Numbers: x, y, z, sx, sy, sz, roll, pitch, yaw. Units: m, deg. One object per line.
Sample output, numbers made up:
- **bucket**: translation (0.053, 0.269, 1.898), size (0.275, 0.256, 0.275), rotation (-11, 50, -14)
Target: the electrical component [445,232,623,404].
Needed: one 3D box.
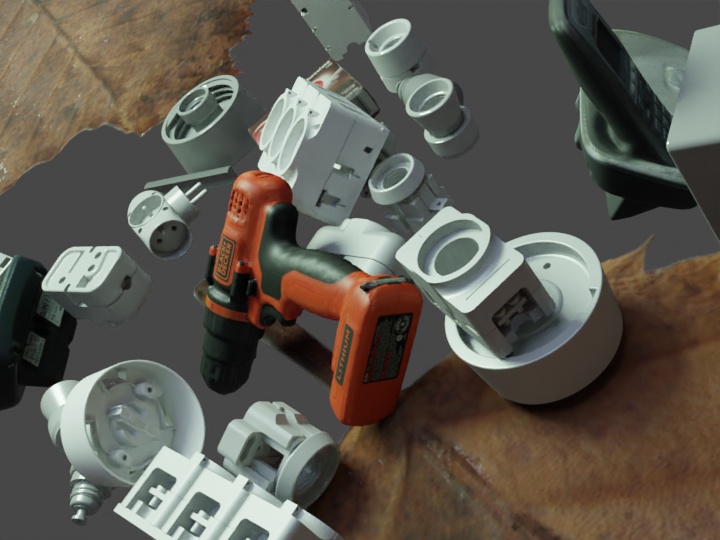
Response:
- **electrical component**: translation (0.117, 0.036, 0.695), size (0.108, 0.060, 0.108), rotation (-23, 40, 21)

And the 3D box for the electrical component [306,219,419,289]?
- **electrical component**: translation (0.000, 0.000, 0.836), size (0.095, 0.053, 0.059), rotation (8, 58, 45)

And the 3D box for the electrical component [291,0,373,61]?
- **electrical component**: translation (-0.031, -0.273, 1.112), size (0.050, 0.089, 0.055), rotation (-28, 39, 15)

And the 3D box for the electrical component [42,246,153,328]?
- **electrical component**: translation (-0.247, 0.016, 1.024), size (0.095, 0.059, 0.053), rotation (0, 52, 40)

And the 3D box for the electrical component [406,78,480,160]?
- **electrical component**: translation (0.071, -0.126, 0.905), size (0.045, 0.055, 0.045), rotation (-23, 40, 21)

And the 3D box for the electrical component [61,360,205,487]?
- **electrical component**: translation (-0.177, 0.120, 0.831), size (0.064, 0.099, 0.099), rotation (-15, 43, 38)

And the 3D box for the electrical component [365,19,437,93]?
- **electrical component**: translation (0.037, -0.204, 1.019), size (0.055, 0.047, 0.055), rotation (-23, 40, 21)

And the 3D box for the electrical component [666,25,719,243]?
- **electrical component**: translation (0.244, -0.083, 0.671), size (0.056, 0.108, 0.108), rotation (-7, 48, 39)

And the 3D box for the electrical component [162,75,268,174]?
- **electrical component**: translation (-0.157, -0.156, 1.123), size (0.108, 0.060, 0.108), rotation (-23, 40, 21)

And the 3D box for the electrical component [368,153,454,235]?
- **electrical component**: translation (0.038, -0.060, 0.864), size (0.066, 0.055, 0.048), rotation (8, 57, 44)

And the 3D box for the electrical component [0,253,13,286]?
- **electrical component**: translation (-0.406, 0.034, 1.143), size (0.109, 0.056, 0.108), rotation (16, 63, 48)

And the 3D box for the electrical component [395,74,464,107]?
- **electrical component**: translation (0.058, -0.155, 0.957), size (0.040, 0.040, 0.078), rotation (-47, 38, -9)

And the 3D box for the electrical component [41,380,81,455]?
- **electrical component**: translation (-0.246, 0.127, 0.922), size (0.045, 0.045, 0.055), rotation (-41, 37, -2)

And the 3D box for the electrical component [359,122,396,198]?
- **electrical component**: translation (0.009, -0.094, 0.936), size (0.040, 0.040, 0.078), rotation (-18, 42, 26)

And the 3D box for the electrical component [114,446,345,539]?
- **electrical component**: translation (-0.074, 0.174, 0.691), size (0.150, 0.089, 0.061), rotation (14, 62, 47)

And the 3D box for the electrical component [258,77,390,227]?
- **electrical component**: translation (-0.039, -0.105, 0.914), size (0.089, 0.062, 0.150), rotation (-64, 20, 11)

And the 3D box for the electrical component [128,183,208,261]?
- **electrical component**: translation (-0.184, -0.056, 1.057), size (0.079, 0.044, 0.077), rotation (-41, 37, -3)

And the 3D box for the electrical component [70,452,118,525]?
- **electrical component**: translation (-0.212, 0.165, 0.857), size (0.040, 0.040, 0.078), rotation (-16, 43, 28)

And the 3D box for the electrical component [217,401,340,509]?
- **electrical component**: translation (-0.051, 0.127, 0.737), size (0.057, 0.078, 0.058), rotation (29, 97, 28)

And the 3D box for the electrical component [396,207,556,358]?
- **electrical component**: translation (0.069, 0.003, 0.669), size (0.050, 0.055, 0.089), rotation (-43, 37, -4)
